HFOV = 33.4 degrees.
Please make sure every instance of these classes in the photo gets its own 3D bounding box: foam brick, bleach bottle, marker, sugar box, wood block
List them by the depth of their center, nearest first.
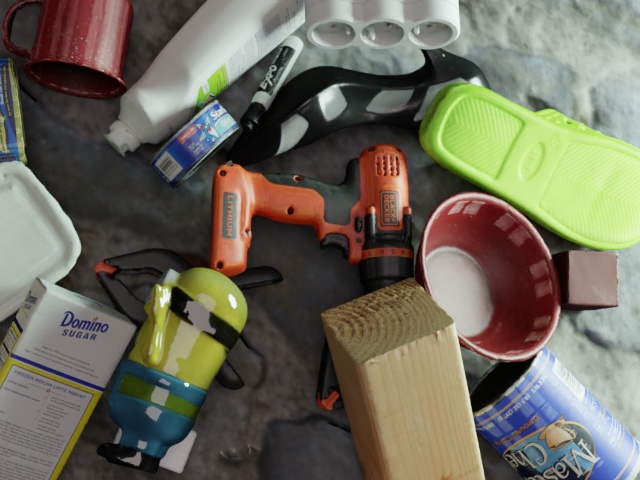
[{"bbox_3d":[-0.242,0.130,0.923,0.093,0.048,0.176,28,89,-30],"label":"sugar box"},{"bbox_3d":[0.076,0.151,0.931,0.090,0.090,0.206,-21,120,-12],"label":"wood block"},{"bbox_3d":[-0.099,-0.174,0.976,0.068,0.102,0.250,43,79,12],"label":"bleach bottle"},{"bbox_3d":[-0.046,-0.146,1.000,0.020,0.020,0.121,29,56,-6],"label":"marker"},{"bbox_3d":[0.248,0.040,1.025,0.051,0.078,0.053,3,84,-8],"label":"foam brick"}]

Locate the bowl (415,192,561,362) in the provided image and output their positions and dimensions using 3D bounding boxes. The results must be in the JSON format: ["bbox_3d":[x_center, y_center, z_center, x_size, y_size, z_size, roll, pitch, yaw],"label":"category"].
[{"bbox_3d":[0.142,0.040,0.976,0.161,0.055,0.162,13,63,-28],"label":"bowl"}]

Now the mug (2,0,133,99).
[{"bbox_3d":[-0.226,-0.184,0.963,0.117,0.093,0.081,10,78,-11],"label":"mug"}]

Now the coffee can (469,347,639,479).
[{"bbox_3d":[0.215,0.177,0.993,0.102,0.103,0.140,-45,93,-11],"label":"coffee can"}]

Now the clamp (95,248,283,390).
[{"bbox_3d":[-0.120,0.049,0.984,0.171,0.039,0.120,31,66,-6],"label":"clamp"}]

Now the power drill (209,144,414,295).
[{"bbox_3d":[-0.006,0.001,0.971,0.187,0.057,0.184,2,76,-10],"label":"power drill"}]

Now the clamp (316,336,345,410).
[{"bbox_3d":[0.079,0.087,1.013,0.164,0.036,0.210,37,76,-4],"label":"clamp"}]

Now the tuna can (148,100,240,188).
[{"bbox_3d":[-0.114,-0.087,0.973,0.086,0.086,0.034,-44,94,-11],"label":"tuna can"}]

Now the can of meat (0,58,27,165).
[{"bbox_3d":[-0.311,-0.111,0.958,0.084,0.057,0.102,-7,86,-12],"label":"can of meat"}]
